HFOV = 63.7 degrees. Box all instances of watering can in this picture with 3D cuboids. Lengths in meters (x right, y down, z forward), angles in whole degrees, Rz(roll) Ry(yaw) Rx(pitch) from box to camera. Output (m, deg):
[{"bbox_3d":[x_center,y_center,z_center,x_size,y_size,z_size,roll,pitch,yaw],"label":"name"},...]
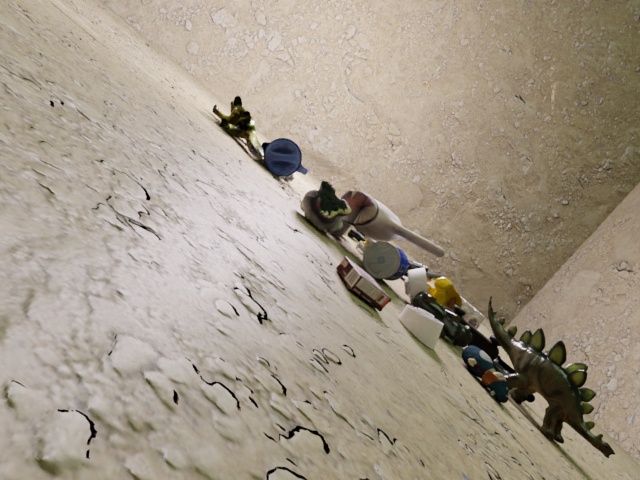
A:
[{"bbox_3d":[0.188,-0.047,1.508,0.222,0.104,0.350,32,-5,-42],"label":"watering can"}]

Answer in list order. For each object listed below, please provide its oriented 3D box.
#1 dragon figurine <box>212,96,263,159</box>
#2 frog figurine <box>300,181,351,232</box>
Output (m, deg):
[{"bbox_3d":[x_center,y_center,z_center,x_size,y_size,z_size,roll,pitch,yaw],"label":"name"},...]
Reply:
[{"bbox_3d":[-0.262,-0.394,1.914,0.417,0.122,0.239,61,9,27],"label":"dragon figurine"},{"bbox_3d":[0.004,-0.073,1.451,0.137,0.125,0.157,31,-28,-4],"label":"frog figurine"}]
